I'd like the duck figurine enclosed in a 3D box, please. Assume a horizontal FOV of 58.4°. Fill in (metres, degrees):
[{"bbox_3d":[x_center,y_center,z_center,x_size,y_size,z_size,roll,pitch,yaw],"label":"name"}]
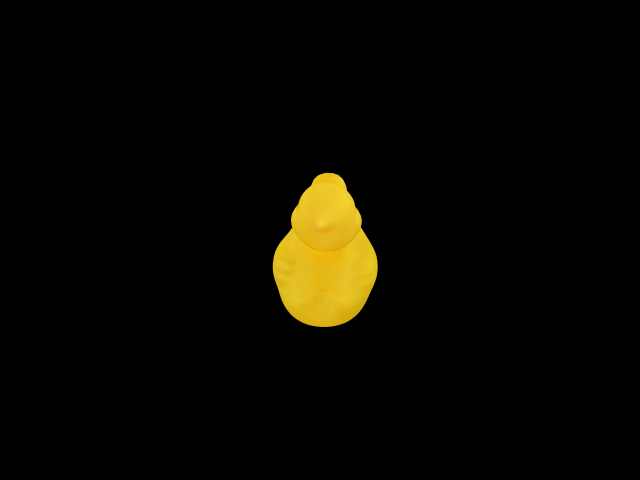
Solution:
[{"bbox_3d":[0.004,0.001,0.400,0.077,0.086,0.104,3,54,3],"label":"duck figurine"}]
